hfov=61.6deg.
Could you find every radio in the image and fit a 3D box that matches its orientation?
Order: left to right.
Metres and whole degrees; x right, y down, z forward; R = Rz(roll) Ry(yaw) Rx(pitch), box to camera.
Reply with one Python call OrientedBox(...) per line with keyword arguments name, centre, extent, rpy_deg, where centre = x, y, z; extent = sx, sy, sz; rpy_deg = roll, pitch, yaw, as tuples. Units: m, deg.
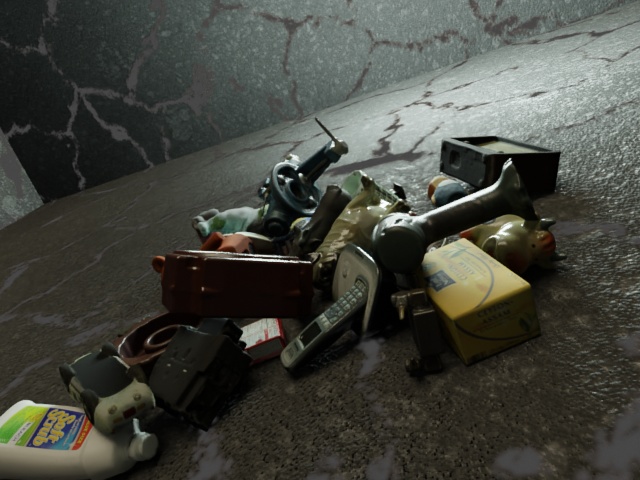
OrientedBox(name="radio", centre=(0.319, -0.144, 0.992), extent=(0.131, 0.073, 0.230), rpy_deg=(-3, 17, -10))

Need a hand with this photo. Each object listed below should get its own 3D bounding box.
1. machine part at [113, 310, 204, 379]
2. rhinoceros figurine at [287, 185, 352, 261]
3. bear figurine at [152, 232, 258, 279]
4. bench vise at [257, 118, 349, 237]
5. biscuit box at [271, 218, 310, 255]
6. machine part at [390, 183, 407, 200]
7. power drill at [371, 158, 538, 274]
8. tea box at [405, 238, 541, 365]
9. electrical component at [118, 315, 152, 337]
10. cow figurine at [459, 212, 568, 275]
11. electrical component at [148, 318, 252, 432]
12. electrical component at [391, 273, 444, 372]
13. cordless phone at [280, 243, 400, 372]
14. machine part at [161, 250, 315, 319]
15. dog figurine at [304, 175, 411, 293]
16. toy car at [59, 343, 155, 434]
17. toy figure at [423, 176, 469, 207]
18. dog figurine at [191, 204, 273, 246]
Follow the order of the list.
OrientedBox(name="machine part", centre=(-0.235, 0.162, 0.829), extent=(0.179, 0.056, 0.179), rpy_deg=(-18, 20, 6))
OrientedBox(name="rhinoceros figurine", centre=(-0.002, -0.003, 0.926), extent=(0.073, 0.112, 0.190), rpy_deg=(30, 80, 17))
OrientedBox(name="bear figurine", centre=(-0.210, 0.061, 0.970), extent=(0.196, 0.120, 0.132), rpy_deg=(-20, 24, 8))
OrientedBox(name="bench vise", centre=(-0.028, -0.119, 1.016), extent=(0.240, 0.129, 0.224), rpy_deg=(-39, 15, 36))
OrientedBox(name="biscuit box", centre=(-0.022, -0.021, 1.073), extent=(0.059, 0.062, 0.203), rpy_deg=(-9, 24, 27))
OrientedBox(name="machine part", centre=(0.111, -0.080, 1.132), extent=(0.139, 0.039, 0.084), rpy_deg=(-21, 15, 3))
OrientedBox(name="power drill", centre=(0.159, -0.030, 0.682), extent=(0.207, 0.086, 0.232), rpy_deg=(-18, 5, 19))
OrientedBox(name="tea box", centre=(0.177, 0.067, 0.654), extent=(0.098, 0.068, 0.170), rpy_deg=(-23, 21, -5))
OrientedBox(name="electrical component", centre=(-0.328, 0.165, 0.954), extent=(0.063, 0.021, 0.094), rpy_deg=(-2, 28, 41))
OrientedBox(name="cow figurine", centre=(0.264, -0.008, 0.747), extent=(0.127, 0.085, 0.195), rpy_deg=(-18, 19, 25))
OrientedBox(name="electrical component", centre=(-0.156, 0.163, 0.693), extent=(0.115, 0.058, 0.134), rpy_deg=(1, 51, 43))
OrientedBox(name="electrical component", centre=(0.108, 0.096, 0.600), extent=(0.045, 0.102, 0.078), rpy_deg=(-13, 15, 1))
OrientedBox(name="cordless phone", centre=(0.018, 0.098, 0.729), extent=(0.184, 0.088, 0.147), rpy_deg=(-38, 22, -3))
OrientedBox(name="machine part", centre=(-0.123, 0.061, 0.785), extent=(0.201, 0.087, 0.201), rpy_deg=(2, -1, -21))
OrientedBox(name="dog figurine", centre=(0.062, 0.012, 0.896), extent=(0.121, 0.172, 0.190), rpy_deg=(38, 87, 35))
OrientedBox(name="toy car", centre=(-0.270, 0.181, 0.674), extent=(0.073, 0.056, 0.202), rpy_deg=(-26, 19, -32))
OrientedBox(name="toy figure", centre=(0.238, -0.089, 1.010), extent=(0.064, 0.057, 0.154), rpy_deg=(17, 17, -9))
OrientedBox(name="dog figurine", centre=(-0.158, -0.033, 1.181), extent=(0.219, 0.108, 0.192), rpy_deg=(-22, 17, -16))
